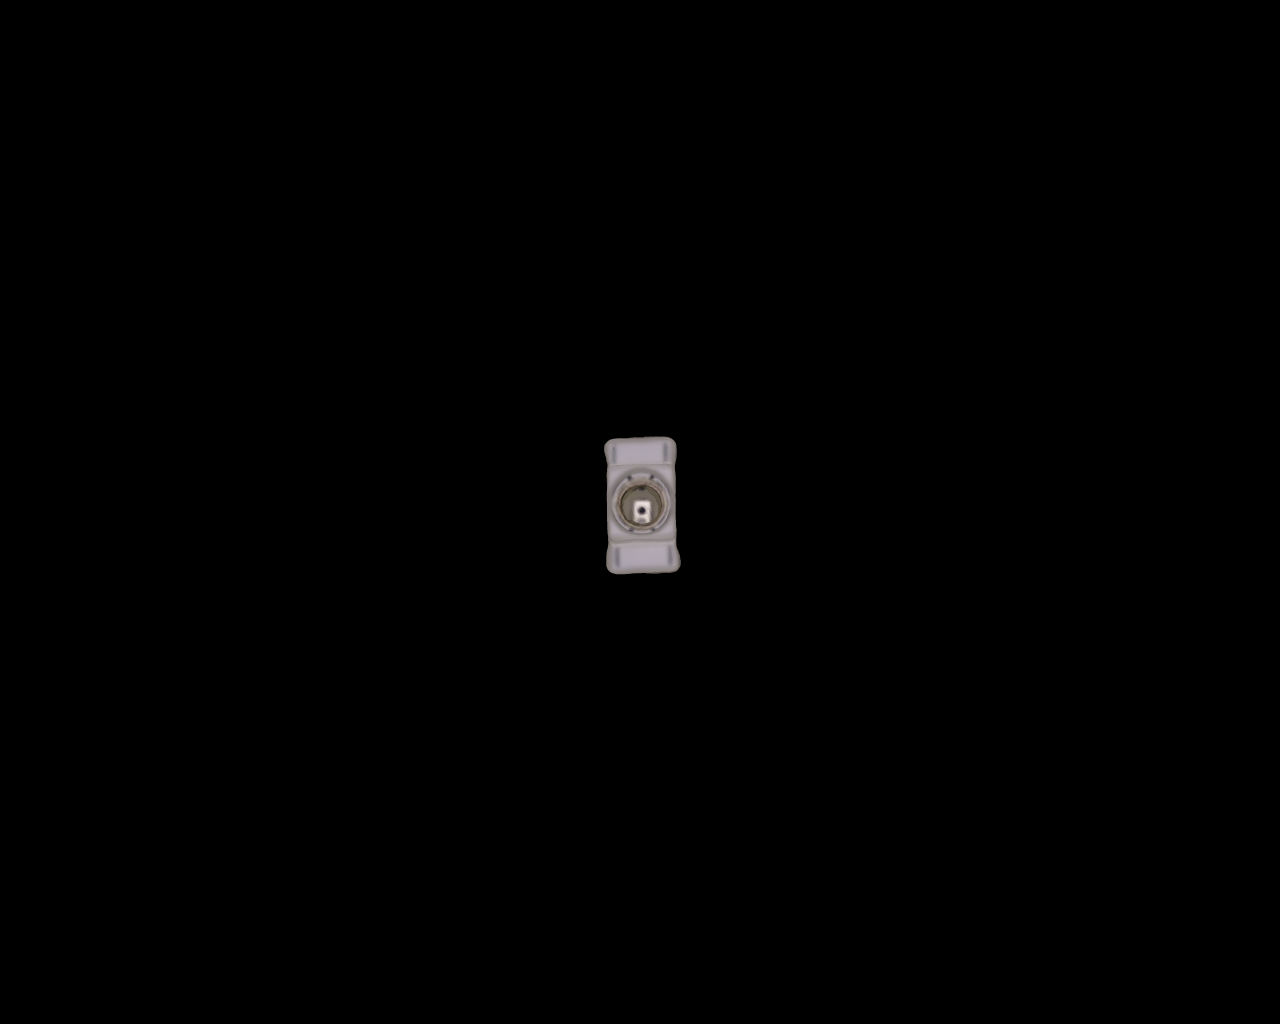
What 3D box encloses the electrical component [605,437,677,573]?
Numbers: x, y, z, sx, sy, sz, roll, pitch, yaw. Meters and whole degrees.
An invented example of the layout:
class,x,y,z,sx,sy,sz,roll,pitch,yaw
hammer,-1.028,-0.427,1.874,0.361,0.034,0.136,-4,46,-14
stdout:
class,x,y,z,sx,sy,sz,roll,pitch,yaw
electrical component,0.001,-0.003,0.650,0.042,0.081,0.063,0,-7,0
